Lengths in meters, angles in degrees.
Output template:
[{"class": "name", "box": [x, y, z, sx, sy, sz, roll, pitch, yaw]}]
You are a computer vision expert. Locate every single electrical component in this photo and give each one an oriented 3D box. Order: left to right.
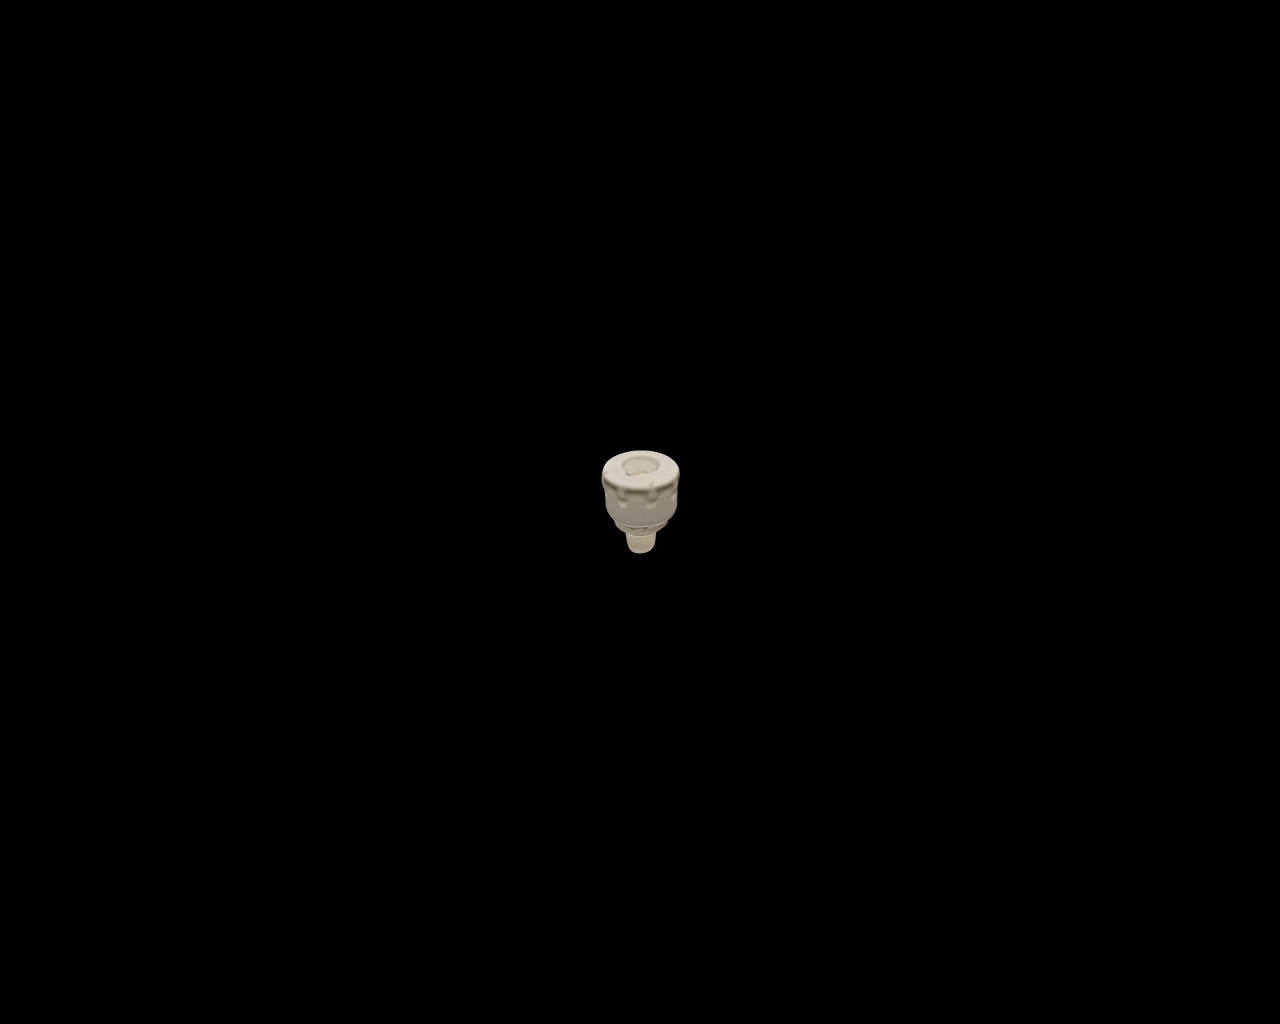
[{"class": "electrical component", "box": [0.001, -0.003, 0.650, 0.048, 0.062, 0.048, 0, 31, 0]}]
